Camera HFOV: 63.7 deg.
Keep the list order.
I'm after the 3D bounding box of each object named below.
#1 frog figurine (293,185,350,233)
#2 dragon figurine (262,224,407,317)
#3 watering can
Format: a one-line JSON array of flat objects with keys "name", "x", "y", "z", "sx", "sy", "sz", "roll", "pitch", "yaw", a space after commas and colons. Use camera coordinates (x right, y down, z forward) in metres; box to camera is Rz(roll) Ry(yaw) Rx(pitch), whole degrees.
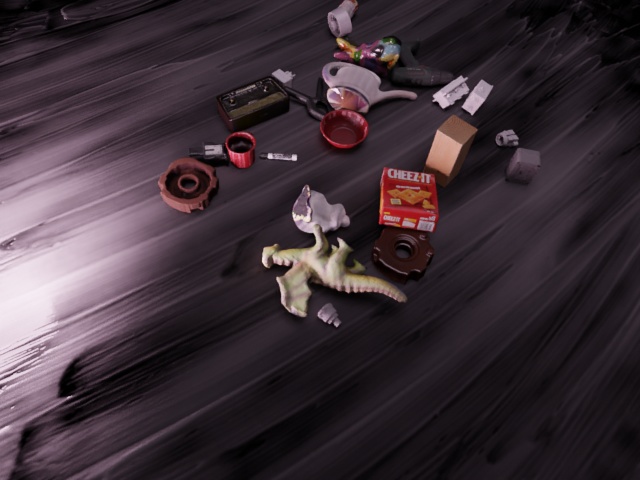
[{"name": "frog figurine", "x": 0.005, "y": -0.077, "z": 1.521, "sx": 0.158, "sy": 0.120, "sz": 0.140, "roll": 18, "pitch": 40, "yaw": -36}, {"name": "dragon figurine", "x": 0.005, "y": 0.110, "z": 1.379, "sx": 0.415, "sy": 0.119, "sz": 0.245, "roll": 36, "pitch": 68, "yaw": 28}, {"name": "watering can", "x": 0.162, "y": -0.518, "z": 1.797, "sx": 0.348, "sy": 0.101, "sz": 0.229, "roll": 22, "pitch": 53, "yaw": 1}]
